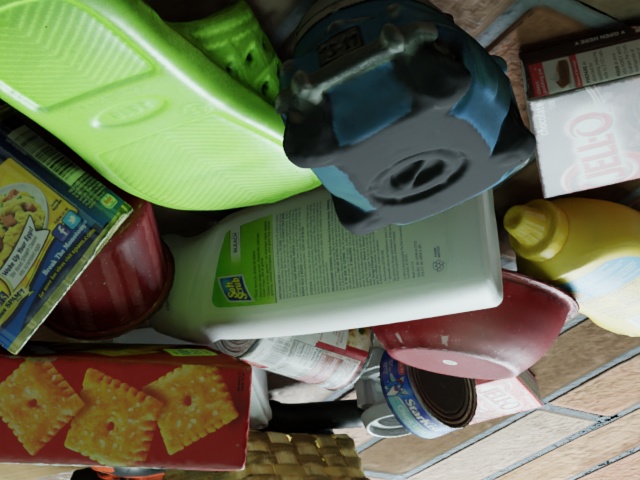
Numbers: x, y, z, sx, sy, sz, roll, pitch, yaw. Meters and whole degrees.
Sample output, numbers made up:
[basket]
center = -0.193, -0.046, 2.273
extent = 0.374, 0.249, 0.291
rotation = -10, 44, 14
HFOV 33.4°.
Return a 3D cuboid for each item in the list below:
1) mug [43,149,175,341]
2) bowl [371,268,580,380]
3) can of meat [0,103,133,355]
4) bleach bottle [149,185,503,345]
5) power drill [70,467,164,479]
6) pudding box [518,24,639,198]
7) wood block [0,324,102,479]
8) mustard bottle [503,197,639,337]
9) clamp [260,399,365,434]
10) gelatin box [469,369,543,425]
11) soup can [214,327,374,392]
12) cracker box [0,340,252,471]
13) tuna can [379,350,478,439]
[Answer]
[mug]
center = -0.148, -0.005, 0.638
extent = 0.117, 0.093, 0.081
rotation = 24, 148, 18
[bowl]
center = 0.098, 0.062, 0.753
extent = 0.162, 0.055, 0.162
rotation = 10, 164, 3
[can of meat]
center = -0.159, -0.004, 0.548
extent = 0.084, 0.057, 0.102
rotation = 39, 102, -8
[bleach bottle]
center = -0.016, 0.009, 0.679
extent = 0.251, 0.102, 0.068
rotation = -8, 158, 16
[power drill]
center = -0.213, 0.195, 0.964
extent = 0.185, 0.057, 0.187
rotation = -20, 147, 34
[pudding box]
center = 0.166, -0.073, 0.615
extent = 0.090, 0.039, 0.113
rotation = -13, 148, 11
[wood block]
center = -0.267, 0.137, 0.831
extent = 0.206, 0.091, 0.090
rotation = -14, 147, 13
[mustard bottle]
center = 0.194, 0.015, 0.743
extent = 0.191, 0.058, 0.096
rotation = 22, 145, -38
[clamp]
center = -0.039, 0.161, 0.955
extent = 0.171, 0.039, 0.120
rotation = 8, 149, -26
[gelatin box]
center = 0.151, 0.133, 0.953
extent = 0.073, 0.030, 0.089
rotation = -19, 147, 19
[soup can]
center = -0.019, 0.067, 0.782
extent = 0.102, 0.068, 0.069
rotation = 22, 138, -37
[cracker box]
center = -0.163, 0.097, 0.672
extent = 0.213, 0.072, 0.164
rotation = 6, 176, -14
[tuna can]
center = 0.088, 0.116, 0.863
extent = 0.086, 0.086, 0.034
rotation = 23, 140, -39
